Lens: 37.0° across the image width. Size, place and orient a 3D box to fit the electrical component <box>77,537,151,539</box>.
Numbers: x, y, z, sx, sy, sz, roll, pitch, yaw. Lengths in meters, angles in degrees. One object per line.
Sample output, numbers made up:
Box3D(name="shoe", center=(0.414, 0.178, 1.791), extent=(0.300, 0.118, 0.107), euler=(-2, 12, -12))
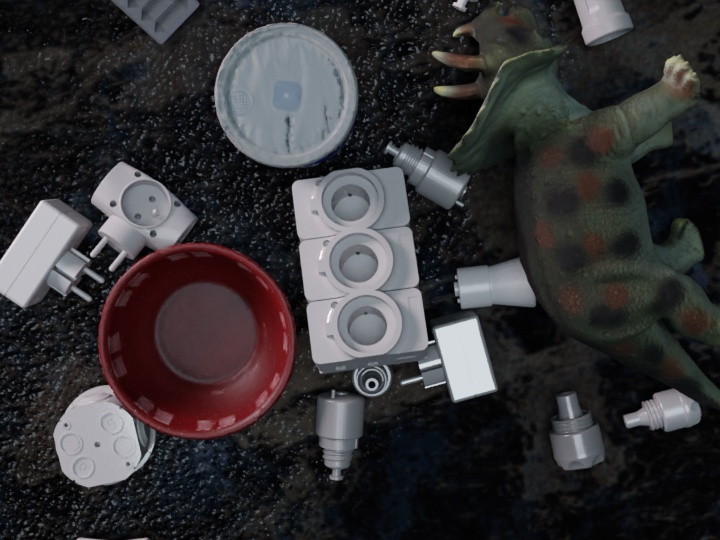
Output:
Box3D(name="electrical component", center=(-0.214, 0.249, 0.918), extent=(0.065, 0.044, 0.044), euler=(4, 95, 4))

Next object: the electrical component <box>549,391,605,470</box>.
Box3D(name="electrical component", center=(0.180, 0.134, 0.906), extent=(0.043, 0.043, 0.062), euler=(-14, 94, 1))

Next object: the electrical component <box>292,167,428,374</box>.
Box3D(name="electrical component", center=(0.000, 0.000, 0.861), extent=(0.089, 0.061, 0.150), euler=(-8, 76, 1))

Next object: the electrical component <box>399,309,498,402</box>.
Box3D(name="electrical component", center=(0.068, 0.076, 0.898), extent=(0.077, 0.047, 0.065), euler=(-16, 95, 1))

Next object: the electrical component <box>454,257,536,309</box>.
Box3D(name="electrical component", center=(0.111, 0.012, 0.896), extent=(0.065, 0.044, 0.044), euler=(-6, 95, 5))

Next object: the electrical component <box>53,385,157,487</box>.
Box3D(name="electrical component", center=(-0.215, 0.140, 0.902), extent=(0.080, 0.051, 0.080), euler=(0, 95, 0))

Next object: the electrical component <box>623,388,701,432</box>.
Box3D(name="electrical component", center=(0.254, 0.120, 0.909), extent=(0.061, 0.035, 0.035), euler=(-15, 95, 4))

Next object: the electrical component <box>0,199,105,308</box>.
Box3D(name="electrical component", center=(-0.249, -0.004, 0.891), extent=(0.076, 0.047, 0.083), euler=(35, 94, -3))

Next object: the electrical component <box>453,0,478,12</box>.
Box3D(name="electrical component", center=(0.098, -0.247, 0.872), extent=(0.040, 0.040, 0.078), euler=(27, 95, -2))

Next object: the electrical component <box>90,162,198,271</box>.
Box3D(name="electrical component", center=(-0.188, -0.036, 0.883), extent=(0.077, 0.044, 0.079), euler=(37, 73, -3))

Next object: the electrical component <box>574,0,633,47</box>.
Box3D(name="electrical component", center=(0.196, -0.211, 0.876), extent=(0.040, 0.040, 0.046), euler=(-19, 89, 2))

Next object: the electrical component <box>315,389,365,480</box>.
Box3D(name="electrical component", center=(-0.018, 0.137, 0.907), extent=(0.040, 0.040, 0.078), euler=(3, 95, 0))

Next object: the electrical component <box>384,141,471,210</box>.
Box3D(name="electrical component", center=(0.056, -0.082, 0.887), extent=(0.078, 0.040, 0.040), euler=(30, 95, -3))

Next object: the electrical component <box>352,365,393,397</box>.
Box3D(name="electrical component", center=(0.010, 0.089, 0.892), extent=(0.035, 0.061, 0.035), euler=(0, 95, 1))

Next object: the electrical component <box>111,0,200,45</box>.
Box3D(name="electrical component", center=(-0.184, -0.236, 0.861), extent=(0.047, 0.083, 0.075), euler=(-45, 56, 4))
